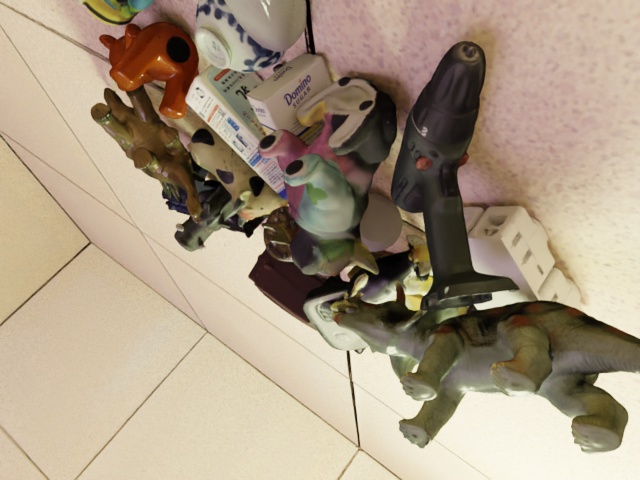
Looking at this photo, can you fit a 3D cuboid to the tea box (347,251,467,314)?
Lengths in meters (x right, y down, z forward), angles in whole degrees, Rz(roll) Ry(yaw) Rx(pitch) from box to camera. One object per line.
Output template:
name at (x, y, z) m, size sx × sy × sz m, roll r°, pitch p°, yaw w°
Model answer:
tea box at (0.136, 0.081, 0.852) m, size 0.170 × 0.068 × 0.098 m, roll 18°, pitch 148°, yaw 47°

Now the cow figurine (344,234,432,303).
cow figurine at (0.110, 0.041, 0.733) m, size 0.098 × 0.068 × 0.167 m, roll 14°, pitch 139°, yaw -38°

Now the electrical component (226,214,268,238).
electrical component at (-0.166, -0.056, 1.078) m, size 0.119 × 0.075 × 0.047 m, roll 16°, pitch 147°, yaw 38°

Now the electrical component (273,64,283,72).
electrical component at (-0.036, -0.184, 0.699) m, size 0.094 × 0.021 × 0.063 m, roll 51°, pitch 156°, yaw -24°

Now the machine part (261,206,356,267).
machine part at (-0.002, -0.002, 0.791) m, size 0.079 × 0.079 × 0.243 m, roll 25°, pitch -170°, yaw 34°

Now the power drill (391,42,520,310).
power drill at (0.123, -0.040, 0.519) m, size 0.232 × 0.086 × 0.207 m, roll 106°, pitch 152°, yaw -72°

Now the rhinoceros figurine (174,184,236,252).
rhinoceros figurine at (-0.177, -0.056, 0.956) m, size 0.073 × 0.190 × 0.112 m, roll 49°, pitch 175°, yaw -26°

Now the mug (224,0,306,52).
mug at (-0.065, -0.250, 0.550) m, size 0.110 × 0.081 × 0.107 m, roll 23°, pitch 161°, yaw 25°

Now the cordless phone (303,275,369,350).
cordless phone at (0.072, 0.140, 0.856) m, size 0.184 × 0.089 × 0.146 m, roll 23°, pitch 152°, yaw 48°

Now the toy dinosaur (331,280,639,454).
toy dinosaur at (0.198, 0.115, 0.565) m, size 0.405 × 0.192 × 0.131 m, roll -8°, pitch 120°, yaw 37°

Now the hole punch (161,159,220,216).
hole punch at (-0.256, -0.113, 1.074) m, size 0.142 × 0.116 × 0.092 m, roll 18°, pitch 140°, yaw 43°

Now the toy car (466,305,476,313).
toy car at (0.255, 0.152, 0.815) m, size 0.089 × 0.053 × 0.202 m, roll 21°, pitch 149°, yaw 19°

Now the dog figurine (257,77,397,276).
dog figurine at (0.030, -0.054, 0.636) m, size 0.109 × 0.191 × 0.219 m, roll 42°, pitch 168°, yaw 43°

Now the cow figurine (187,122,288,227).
cow figurine at (-0.128, -0.109, 0.849) m, size 0.195 × 0.127 × 0.085 m, roll 39°, pitch 161°, yaw 12°

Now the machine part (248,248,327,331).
machine part at (-0.028, 0.102, 1.047) m, size 0.202 × 0.087 × 0.201 m, roll 32°, pitch 179°, yaw 18°

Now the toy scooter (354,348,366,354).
toy scooter at (0.044, 0.188, 1.198) m, size 0.135 × 0.075 × 0.183 m, roll 34°, pitch 161°, yaw 18°

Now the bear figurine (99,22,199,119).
bear figurine at (-0.270, -0.256, 0.806) m, size 0.196 × 0.132 × 0.120 m, roll 7°, pitch 160°, yaw 44°

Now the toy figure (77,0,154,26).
toy figure at (-0.265, -0.334, 0.714) m, size 0.180 × 0.082 × 0.089 m, roll 12°, pitch 142°, yaw 46°

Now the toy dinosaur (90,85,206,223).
toy dinosaur at (-0.314, -0.182, 0.962) m, size 0.472 × 0.105 × 0.198 m, roll 51°, pitch 169°, yaw 30°
